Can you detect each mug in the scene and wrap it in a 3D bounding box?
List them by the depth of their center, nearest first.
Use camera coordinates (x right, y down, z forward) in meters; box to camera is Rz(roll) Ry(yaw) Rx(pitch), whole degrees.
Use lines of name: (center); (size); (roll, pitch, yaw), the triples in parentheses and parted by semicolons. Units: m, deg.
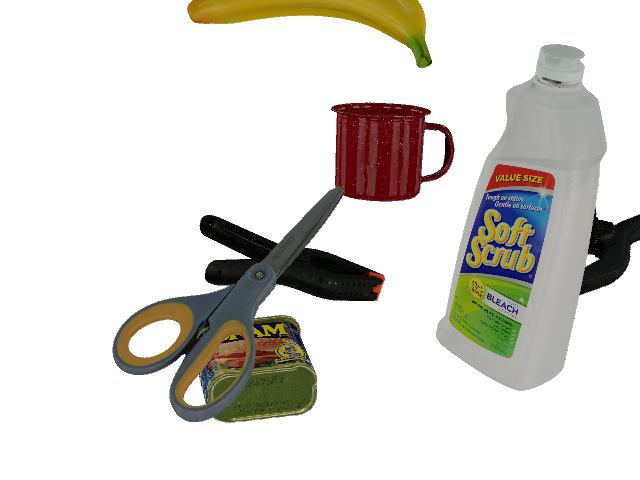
mug: (0.067, -0.083, 1.005); (0.117, 0.081, 0.093); (1, 14, -2)

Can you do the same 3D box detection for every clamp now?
clamp: (0.277, -0.011, 1.087); (0.120, 0.039, 0.171); (29, 53, 32)
clamp: (-0.033, 0.031, 1.138); (0.210, 0.036, 0.164); (16, 18, -6)

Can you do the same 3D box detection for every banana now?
banana: (-0.002, -0.179, 0.810); (0.198, 0.069, 0.037); (13, -39, 18)

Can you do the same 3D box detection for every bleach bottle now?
bleach bottle: (0.146, -0.019, 0.767); (0.067, 0.251, 0.103); (-20, 38, -35)

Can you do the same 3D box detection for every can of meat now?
can of meat: (-0.059, 0.114, 0.948); (0.102, 0.057, 0.084); (-5, 27, -12)

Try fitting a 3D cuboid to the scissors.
scissors: (-0.059, 0.027, 0.673); (0.096, 0.201, 0.016); (12, -41, 14)
